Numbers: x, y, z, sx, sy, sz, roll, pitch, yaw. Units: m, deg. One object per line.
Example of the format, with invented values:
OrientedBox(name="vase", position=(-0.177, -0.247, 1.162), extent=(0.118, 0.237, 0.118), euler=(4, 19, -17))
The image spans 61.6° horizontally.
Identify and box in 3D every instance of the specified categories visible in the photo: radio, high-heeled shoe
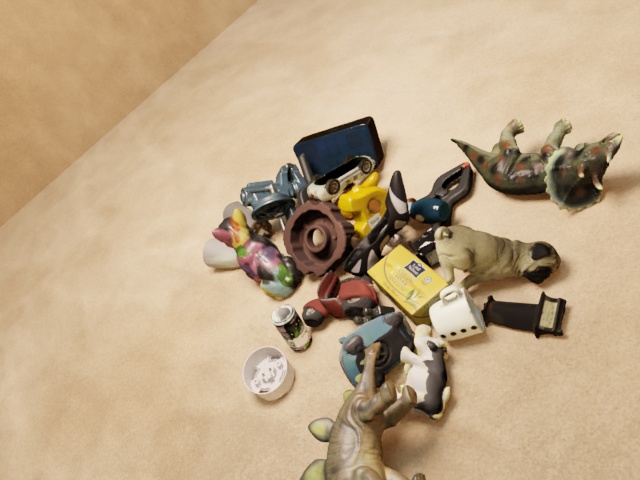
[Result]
OrientedBox(name="radio", position=(0.054, -0.241, 1.475), extent=(0.230, 0.131, 0.073), euler=(-12, 23, 28))
OrientedBox(name="high-heeled shoe", position=(0.114, -0.031, 1.148), extent=(0.145, 0.248, 0.086), euler=(-6, 29, 1))

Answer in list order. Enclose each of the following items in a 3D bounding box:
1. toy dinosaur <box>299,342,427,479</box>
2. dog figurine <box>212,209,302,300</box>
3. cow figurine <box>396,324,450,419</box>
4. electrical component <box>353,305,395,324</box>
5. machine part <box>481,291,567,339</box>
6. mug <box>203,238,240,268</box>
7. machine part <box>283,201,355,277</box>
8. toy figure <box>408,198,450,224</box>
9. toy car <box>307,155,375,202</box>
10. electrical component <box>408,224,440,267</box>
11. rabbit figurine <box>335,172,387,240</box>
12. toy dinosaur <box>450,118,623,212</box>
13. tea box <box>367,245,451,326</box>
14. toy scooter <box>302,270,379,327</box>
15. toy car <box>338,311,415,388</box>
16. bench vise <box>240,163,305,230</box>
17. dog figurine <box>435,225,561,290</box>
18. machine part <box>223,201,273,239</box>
OrientedBox(name="toy dinosaur", position=(0.063, 0.379, 0.835), extent=(0.198, 0.105, 0.471), euler=(-28, 42, 39))
OrientedBox(name="dog figurine", position=(-0.157, 0.028, 1.288), extent=(0.108, 0.219, 0.192), euler=(-45, 39, -8))
OrientedBox(name="cow figurine", position=(0.190, 0.228, 0.948), extent=(0.098, 0.068, 0.167), euler=(5, 56, 32))
OrientedBox(name="electrical component", position=(0.118, 0.156, 1.078), extent=(0.063, 0.094, 0.021), euler=(-51, 41, 42))
OrientedBox(name="machine part", position=(0.360, 0.130, 0.953), extent=(0.139, 0.039, 0.084), euler=(0, 58, 33))
OrientedBox(name="mug", position=(-0.247, 0.031, 1.468), extent=(0.107, 0.080, 0.109), euler=(8, 50, 27))
OrientedBox(name="machine part", position=(-0.003, -0.004, 1.257), extent=(0.180, 0.056, 0.179), euler=(1, 92, 34))
OrientedBox(name="toy figure", position=(0.213, -0.065, 1.199), extent=(0.064, 0.057, 0.155), euler=(-13, 12, -41))
OrientedBox(name="toy car", position=(0.055, -0.159, 1.359), extent=(0.202, 0.056, 0.074), euler=(-34, 35, -28))
OrientedBox(name="electrical component", position=(0.254, 0.007, 1.124), extent=(0.119, 0.074, 0.048), euler=(-36, 40, 9))
OrientedBox(name="rabbit figurine", position=(0.099, -0.094, 1.319), extent=(0.162, 0.121, 0.173), euler=(-45, 20, -17))
OrientedBox(name="toy dinosaur", position=(0.434, -0.154, 1.139), extent=(0.405, 0.131, 0.192), euler=(3, 51, 45))
OrientedBox(name="tea box", position=(0.185, 0.094, 1.091), extent=(0.098, 0.068, 0.170), euler=(-40, 38, -6))
OrientedBox(name="toy scooter", position=(0.048, 0.116, 1.166), extent=(0.184, 0.075, 0.135), euler=(-14, 39, 29))
OrientedBox(name="toy car", position=(0.096, 0.200, 1.023), extent=(0.162, 0.109, 0.103), euler=(-39, 20, -18))
OrientedBox(name="bench vise", position=(-0.087, -0.077, 1.409), extent=(0.129, 0.223, 0.240), euler=(-41, 62, 49))
OrientedBox(name="dog figurine", position=(0.327, 0.017, 0.994), extent=(0.191, 0.172, 0.121), euler=(-19, 51, 30))
OrientedBox(name="machine part", position=(-0.206, -0.050, 1.516), extent=(0.079, 0.079, 0.243), euler=(-44, 39, -11))
